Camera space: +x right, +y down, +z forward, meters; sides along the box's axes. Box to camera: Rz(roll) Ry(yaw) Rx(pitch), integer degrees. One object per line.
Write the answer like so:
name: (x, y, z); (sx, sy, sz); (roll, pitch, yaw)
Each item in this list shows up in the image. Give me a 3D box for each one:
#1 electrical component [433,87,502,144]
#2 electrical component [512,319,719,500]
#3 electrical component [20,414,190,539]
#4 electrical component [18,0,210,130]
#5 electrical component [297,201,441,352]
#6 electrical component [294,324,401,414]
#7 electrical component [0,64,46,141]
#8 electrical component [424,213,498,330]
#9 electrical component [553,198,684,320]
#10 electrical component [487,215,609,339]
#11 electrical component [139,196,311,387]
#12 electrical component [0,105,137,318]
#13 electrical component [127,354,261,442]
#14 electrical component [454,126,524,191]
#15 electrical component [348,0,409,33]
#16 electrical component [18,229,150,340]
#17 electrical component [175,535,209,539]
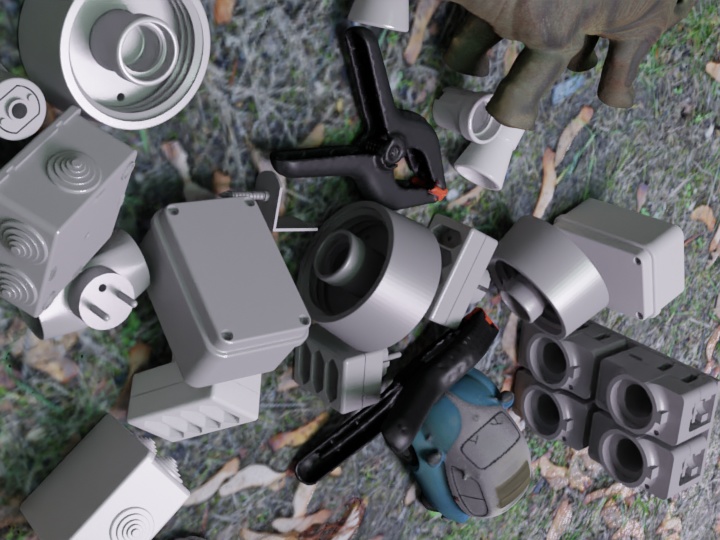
electrical component: (0.086, -0.125, 0.857); (0.040, 0.046, 0.040); (-18, 120, -34)
electrical component: (0.227, 0.119, 0.992); (0.060, 0.186, 0.105); (-15, 118, -36)
electrical component: (-0.171, 0.156, 0.726); (0.099, 0.100, 0.048); (-48, 120, -14)
electrical component: (-0.141, -0.136, 0.645); (0.108, 0.060, 0.108); (-18, 120, -35)
electrical component: (0.000, 0.000, 0.801); (0.060, 0.108, 0.108); (30, 88, -38)
electrical component: (-0.003, 0.072, 0.856); (0.077, 0.066, 0.047); (-13, 117, -37)
electrical component: (-0.206, -0.096, 0.606); (0.044, 0.065, 0.044); (-18, 119, -36)
electrical component: (0.085, 0.007, 0.915); (0.076, 0.047, 0.083); (23, 93, -44)
electrical component: (0.235, -0.010, 0.992); (0.057, 0.113, 0.078); (-32, 127, -30)
electrical component: (0.157, 0.012, 0.942); (0.060, 0.108, 0.108); (-42, 131, -11)
electrical component: (-0.091, 0.012, 0.713); (0.078, 0.113, 0.057); (-10, 154, -38)
electrical component: (-0.177, -0.032, 0.622); (0.099, 0.048, 0.099); (-59, 180, -44)
electrical component: (-0.115, 0.072, 0.760); (0.047, 0.083, 0.075); (35, 47, -44)
electrical component: (0.112, -0.105, 0.894); (0.044, 0.044, 0.065); (35, 80, -44)
electrical component: (0.018, -0.201, 0.765); (0.045, 0.045, 0.055); (-1, 109, -41)
electrical component: (-0.168, 0.014, 0.677); (0.077, 0.079, 0.043); (-29, 124, -28)
electrical component: (-0.133, 0.226, 0.829); (0.062, 0.043, 0.043); (32, 87, -42)
